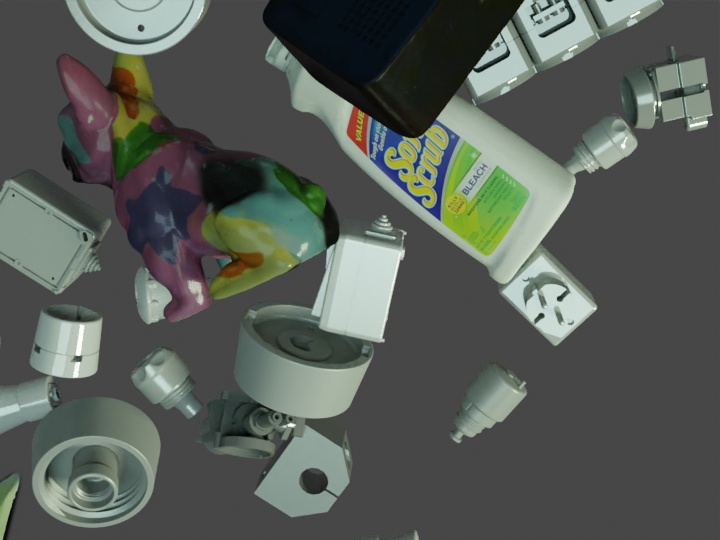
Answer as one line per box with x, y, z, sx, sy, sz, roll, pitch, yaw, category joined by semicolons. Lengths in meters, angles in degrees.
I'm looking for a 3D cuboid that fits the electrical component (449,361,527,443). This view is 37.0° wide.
0.103;0.112;0.893;0.040;0.040;0.078;38;105;-7;electrical component

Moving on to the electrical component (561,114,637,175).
0.182;-0.092;0.834;0.061;0.035;0.035;-35;101;20;electrical component

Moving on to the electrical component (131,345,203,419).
-0.159;0.097;0.905;0.043;0.043;0.062;-39;101;13;electrical component

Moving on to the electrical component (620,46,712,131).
0.230;-0.134;0.814;0.055;0.048;0.066;-13;105;0;electrical component

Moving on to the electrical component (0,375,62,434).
-0.289;0.114;0.920;0.065;0.044;0.044;-15;104;3;electrical component

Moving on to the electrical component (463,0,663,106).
0.136;-0.184;0.782;0.150;0.089;0.061;-27;102;11;electrical component

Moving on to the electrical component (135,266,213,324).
-0.152;0.018;0.884;0.062;0.048;0.048;-6;106;-16;electrical component

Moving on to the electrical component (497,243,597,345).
0.148;0.024;0.847;0.066;0.076;0.047;43;104;-8;electrical component

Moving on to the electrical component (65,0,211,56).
-0.162;-0.218;0.807;0.108;0.060;0.108;1;106;4;electrical component

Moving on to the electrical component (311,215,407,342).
0.000;0.000;0.857;0.061;0.061;0.096;12;106;0;electrical component

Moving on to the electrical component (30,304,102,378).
-0.243;0.058;0.894;0.055;0.055;0.047;13;103;0;electrical component

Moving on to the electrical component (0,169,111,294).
-0.248;-0.029;0.866;0.096;0.061;0.061;33;105;-6;electrical component

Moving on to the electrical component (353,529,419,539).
0.024;0.251;0.935;0.055;0.045;0.045;-8;105;6;electrical component

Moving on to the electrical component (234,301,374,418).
-0.049;0.076;0.861;0.108;0.108;0.060;17;112;-1;electrical component

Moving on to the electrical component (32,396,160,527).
-0.223;0.167;0.904;0.108;0.060;0.108;-4;120;-7;electrical component
